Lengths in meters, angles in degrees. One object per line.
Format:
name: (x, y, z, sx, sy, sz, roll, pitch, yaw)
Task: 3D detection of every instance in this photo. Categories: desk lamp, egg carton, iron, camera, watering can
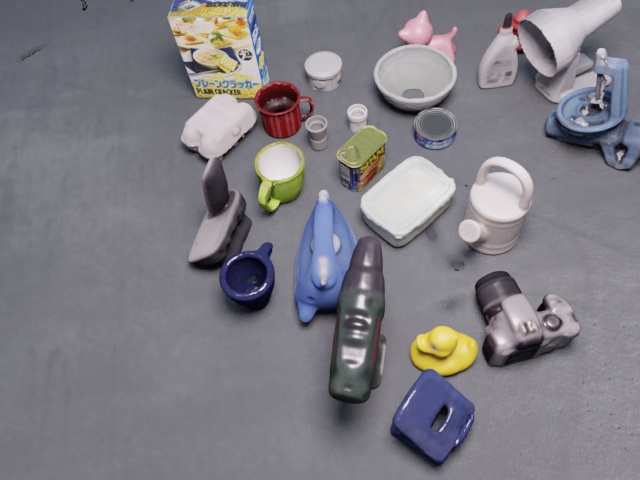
desk lamp: (0.482, -0.374, 1.112, 0.203, 0.214, 0.117, -25, 60, -10)
egg carton: (-0.205, -0.231, 1.174, 0.107, 0.069, 0.150, 30, 66, 21)
iron: (0.009, 0.003, 0.972, 0.118, 0.141, 0.258, -4, 59, 3)
camera: (0.315, 0.111, 0.903, 0.143, 0.101, 0.136, -16, 59, -4)
watering can: (0.296, -0.058, 0.952, 0.100, 0.194, 0.173, 16, 62, 14)

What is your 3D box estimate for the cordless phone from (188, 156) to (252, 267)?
cordless phone: (-0.189, -0.046, 0.994, 0.094, 0.185, 0.147, 7, 60, 10)

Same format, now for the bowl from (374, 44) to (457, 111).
bowl: (0.196, -0.324, 1.190, 0.167, 0.075, 0.167, -2, 59, 4)

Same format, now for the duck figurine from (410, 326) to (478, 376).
duck figurine: (0.195, 0.164, 0.891, 0.104, 0.086, 0.077, -2, 59, 4)

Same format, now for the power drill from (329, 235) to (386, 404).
power drill: (0.059, 0.137, 0.848, 0.075, 0.209, 0.229, 5, 60, 9)

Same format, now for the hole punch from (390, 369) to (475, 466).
hole punch: (0.167, 0.257, 0.835, 0.101, 0.091, 0.109, 31, 67, 21)

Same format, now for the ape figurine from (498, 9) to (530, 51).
ape figurine: (0.429, -0.456, 1.238, 0.076, 0.092, 0.077, -22, 60, -8)

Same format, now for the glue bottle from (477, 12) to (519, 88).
glue bottle: (0.366, -0.381, 1.151, 0.078, 0.173, 0.037, -6, 59, 2)

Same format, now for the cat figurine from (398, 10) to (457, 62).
cat figurine: (0.232, -0.434, 1.228, 0.127, 0.118, 0.067, 3, 59, 7)

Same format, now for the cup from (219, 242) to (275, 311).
cup: (-0.110, 0.067, 0.972, 0.091, 0.095, 0.118, 22, 64, 18)

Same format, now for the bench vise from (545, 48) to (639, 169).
bench vise: (0.530, -0.242, 1.025, 0.207, 0.220, 0.121, 11, 61, 12)
